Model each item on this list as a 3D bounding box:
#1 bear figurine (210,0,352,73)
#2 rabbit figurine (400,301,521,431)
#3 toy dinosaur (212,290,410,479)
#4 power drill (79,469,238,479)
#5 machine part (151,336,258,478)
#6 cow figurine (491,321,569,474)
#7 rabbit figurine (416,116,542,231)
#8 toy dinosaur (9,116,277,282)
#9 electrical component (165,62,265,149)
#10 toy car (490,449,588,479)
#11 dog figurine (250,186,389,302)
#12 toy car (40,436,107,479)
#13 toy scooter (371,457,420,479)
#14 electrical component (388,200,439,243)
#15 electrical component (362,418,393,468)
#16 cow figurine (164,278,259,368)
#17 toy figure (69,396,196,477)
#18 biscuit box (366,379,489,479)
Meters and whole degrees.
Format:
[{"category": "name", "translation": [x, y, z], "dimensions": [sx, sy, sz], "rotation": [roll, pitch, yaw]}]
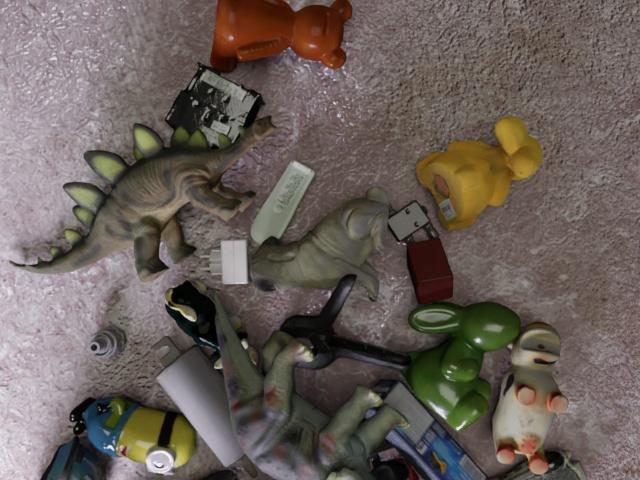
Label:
[{"category": "bear figurine", "translation": [-0.059, -0.312, 0.805], "dimensions": [0.196, 0.132, 0.120], "rotation": [4, 89, -16]}, {"category": "rabbit figurine", "translation": [0.204, 0.151, 0.765], "dimensions": [0.159, 0.121, 0.170], "rotation": [41, 105, 24]}, {"category": "toy dinosaur", "translation": [-0.033, 0.237, 0.676], "dimensions": [0.405, 0.131, 0.192], "rotation": [28, 74, 27]}, {"category": "power drill", "translation": [-0.254, 0.379, 0.744], "dimensions": [0.232, 0.207, 0.086], "rotation": [-40, 54, 8]}, {"category": "machine part", "translation": [-0.160, 0.242, 0.793], "dimensions": [0.079, 0.079, 0.243], "rotation": [-39, 86, 0]}, {"category": "cow figurine", "translation": [0.297, 0.209, 0.765], "dimensions": [0.086, 0.127, 0.194], "rotation": [10, 102, 3]}, {"category": "rabbit figurine", "translation": [0.245, -0.110, 0.767], "dimensions": [0.173, 0.162, 0.122], "rotation": [-20, 74, -16]}, {"category": "toy dinosaur", "translation": [-0.262, -0.046, 0.787], "dimensions": [0.471, 0.105, 0.198], "rotation": [-36, 91, 11]}, {"category": "electrical component", "translation": [-0.164, -0.184, 0.819], "dimensions": [0.115, 0.058, 0.134], "rotation": [30, 90, 5]}, {"category": "toy car", "translation": [0.291, 0.372, 0.781], "dimensions": [0.202, 0.056, 0.073], "rotation": [-25, 81, 0]}, {"category": "dog figurine", "translation": [-0.002, 0.000, 0.774], "dimensions": [0.191, 0.121, 0.172], "rotation": [9, 87, 4]}, {"category": "toy car", "translation": [-0.368, 0.382, 0.785], "dimensions": [0.103, 0.109, 0.161], "rotation": [29, 98, -17]}, {"category": "toy scooter", "translation": [0.107, 0.408, 0.758], "dimensions": [0.135, 0.075, 0.184], "rotation": [37, 67, -35]}, {"category": "electrical component", "translation": [0.135, -0.030, 0.818], "dimensions": [0.063, 0.021, 0.094], "rotation": [-35, 86, 0]}, {"category": "electrical component", "translation": [0.075, 0.282, 0.800], "dimensions": [0.078, 0.045, 0.102], "rotation": [-16, 90, -27]}, {"category": "cow figurine", "translation": [-0.156, 0.130, 0.787], "dimensions": [0.167, 0.098, 0.068], "rotation": [44, 84, 3]}, {"category": "toy figure", "translation": [-0.272, 0.280, 0.793], "dimensions": [0.180, 0.082, 0.089], "rotation": [20, 65, 9]}, {"category": "biscuit box", "translation": [0.148, 0.289, 0.765], "dimensions": [0.202, 0.063, 0.059], "rotation": [48, 65, -5]}]
